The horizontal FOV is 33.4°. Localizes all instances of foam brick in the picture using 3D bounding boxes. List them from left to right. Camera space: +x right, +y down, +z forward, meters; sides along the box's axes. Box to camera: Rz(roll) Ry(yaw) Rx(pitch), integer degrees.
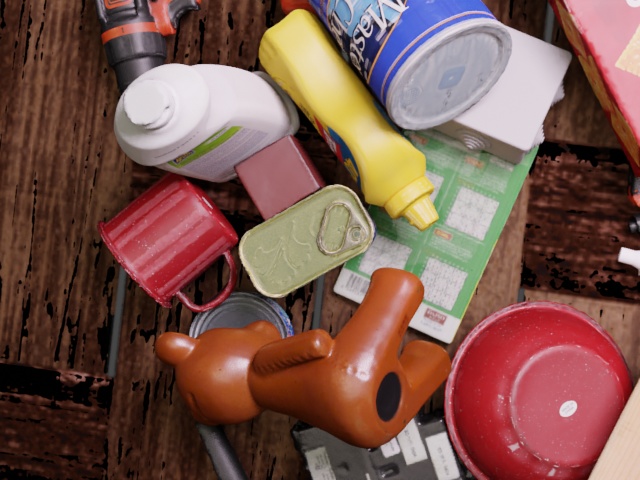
[{"bbox_3d":[-0.028,-0.048,0.864,0.053,0.078,0.051,-30,85,8],"label":"foam brick"}]

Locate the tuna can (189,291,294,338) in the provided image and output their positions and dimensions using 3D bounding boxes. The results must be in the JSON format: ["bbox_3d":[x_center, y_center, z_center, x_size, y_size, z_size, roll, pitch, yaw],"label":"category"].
[{"bbox_3d":[-0.065,0.085,0.893,0.086,0.033,0.086,0,91,8],"label":"tuna can"}]

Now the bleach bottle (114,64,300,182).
[{"bbox_3d":[-0.085,-0.092,0.784,0.102,0.250,0.068,-36,86,7],"label":"bleach bottle"}]

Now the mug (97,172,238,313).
[{"bbox_3d":[-0.114,0.004,0.872,0.081,0.093,0.117,-39,79,2],"label":"mug"}]

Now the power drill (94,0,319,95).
[{"bbox_3d":[-0.095,-0.199,0.882,0.188,0.057,0.184,-12,90,8],"label":"power drill"}]

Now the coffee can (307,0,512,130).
[{"bbox_3d":[0.061,-0.166,0.790,0.103,0.102,0.140,-36,63,7],"label":"coffee can"}]

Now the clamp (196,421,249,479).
[{"bbox_3d":[-0.053,0.254,0.893,0.210,0.036,0.164,22,94,6],"label":"clamp"}]

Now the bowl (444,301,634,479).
[{"bbox_3d":[0.180,0.126,0.822,0.162,0.055,0.162,1,84,-10],"label":"bowl"}]

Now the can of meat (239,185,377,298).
[{"bbox_3d":[-0.005,0.001,0.845,0.102,0.084,0.057,-29,86,7],"label":"can of meat"}]

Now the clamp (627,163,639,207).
[{"bbox_3d":[0.296,-0.103,0.836,0.171,0.039,0.120,-42,81,6],"label":"clamp"}]

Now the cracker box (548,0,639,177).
[{"bbox_3d":[0.265,-0.176,0.783,0.164,0.072,0.214,-26,87,5],"label":"cracker box"}]

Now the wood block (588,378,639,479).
[{"bbox_3d":[0.280,0.127,0.777,0.091,0.090,0.206,25,78,30],"label":"wood block"}]

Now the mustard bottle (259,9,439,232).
[{"bbox_3d":[0.029,-0.087,0.838,0.058,0.096,0.192,-37,81,-2],"label":"mustard bottle"}]

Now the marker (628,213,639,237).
[{"bbox_3d":[0.304,-0.028,0.845,0.121,0.020,0.020,-18,88,8],"label":"marker"}]
